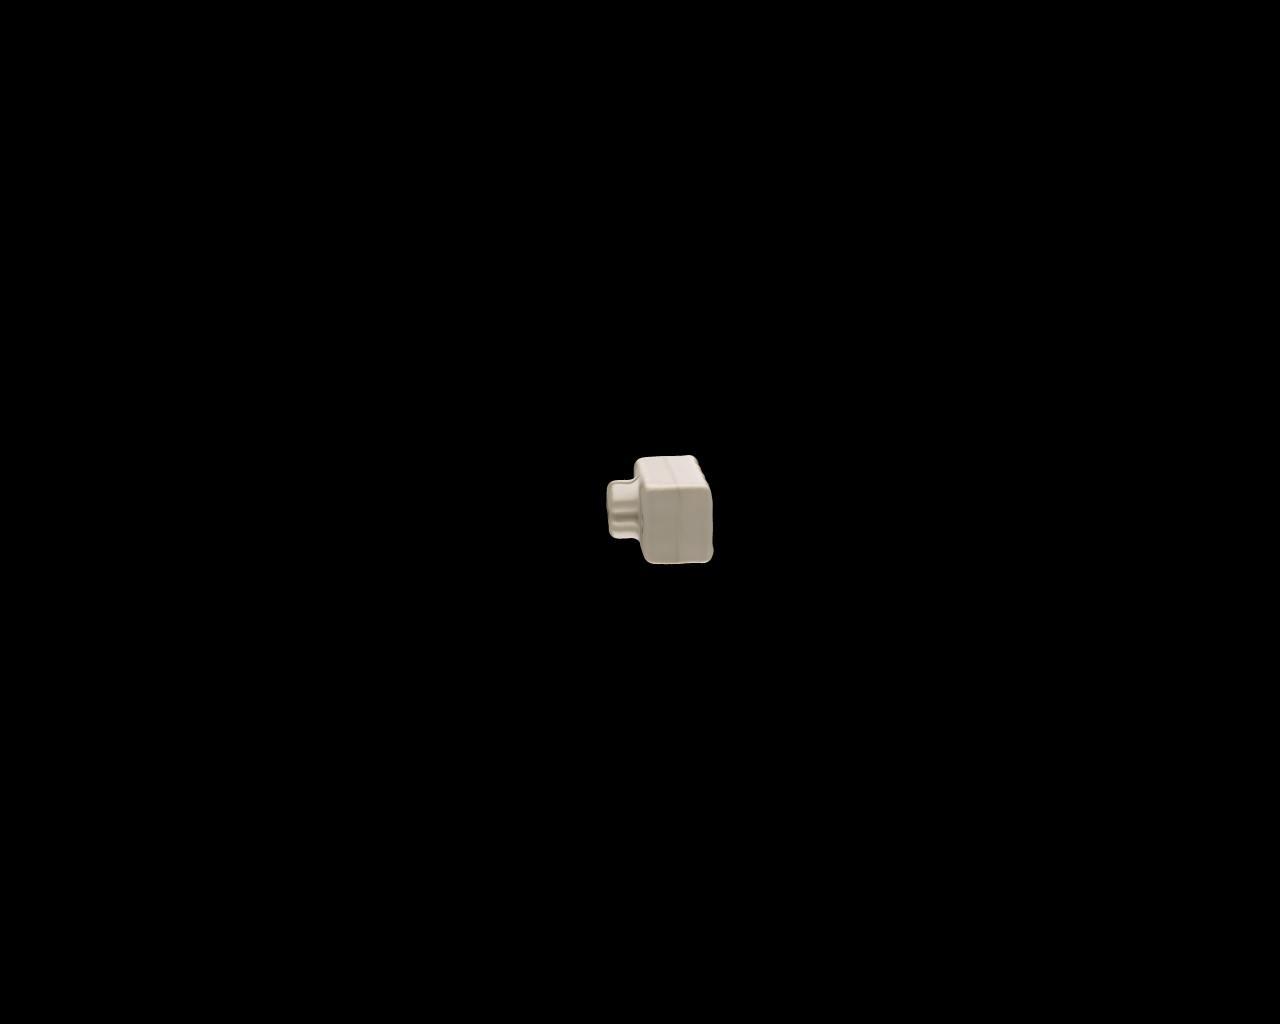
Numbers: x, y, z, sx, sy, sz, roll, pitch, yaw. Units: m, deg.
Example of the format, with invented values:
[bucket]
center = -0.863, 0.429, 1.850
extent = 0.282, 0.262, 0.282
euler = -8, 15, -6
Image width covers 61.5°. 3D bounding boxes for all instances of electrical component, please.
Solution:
[electrical component]
center = 0.001, -0.003, 0.650
extent = 0.076, 0.047, 0.083
euler = -1, 16, -3
